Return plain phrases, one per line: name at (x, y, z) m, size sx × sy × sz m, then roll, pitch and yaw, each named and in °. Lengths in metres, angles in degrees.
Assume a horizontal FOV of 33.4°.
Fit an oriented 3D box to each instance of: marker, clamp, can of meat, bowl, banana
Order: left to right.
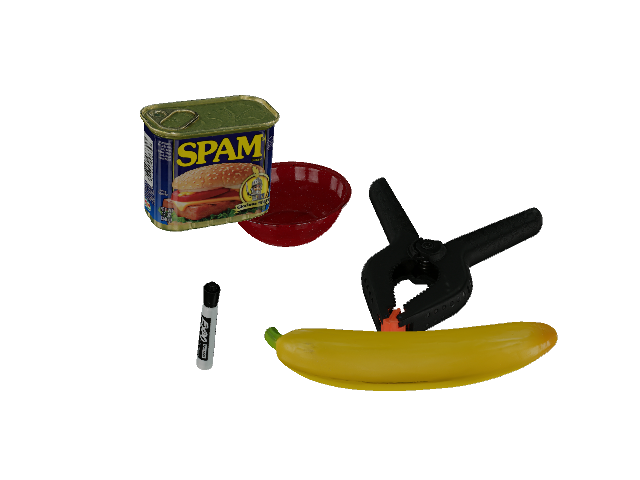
can of meat at (-0.086, -0.059, 0.819) m, size 0.101 × 0.084 × 0.057 m, roll -10°, pitch 32°, yaw -25°
marker at (-0.125, 0.095, 1.193) m, size 0.020 × 0.121 × 0.020 m, roll 6°, pitch 36°, yaw -5°
bowl at (-0.042, -0.038, 1.335) m, size 0.162 × 0.055 × 0.162 m, roll -1°, pitch 32°, yaw 1°
banana at (0.055, 0.070, 0.693) m, size 0.198 × 0.037 × 0.069 m, roll 1°, pitch 28°, yaw 8°
clamp at (0.085, 0.013, 0.936) m, size 0.165 × 0.036 × 0.209 m, roll 16°, pitch 41°, yaw 24°
